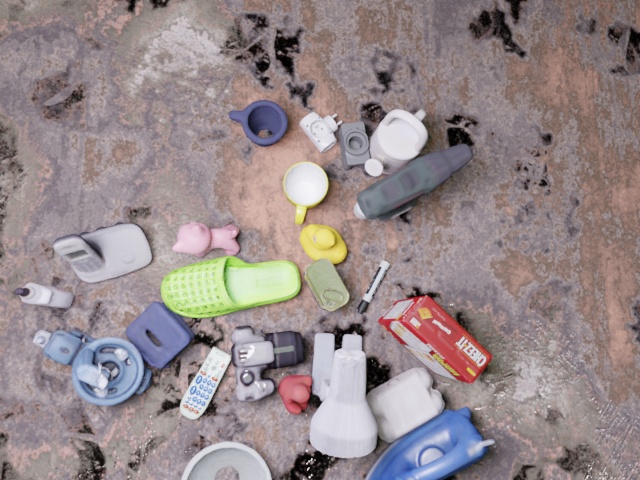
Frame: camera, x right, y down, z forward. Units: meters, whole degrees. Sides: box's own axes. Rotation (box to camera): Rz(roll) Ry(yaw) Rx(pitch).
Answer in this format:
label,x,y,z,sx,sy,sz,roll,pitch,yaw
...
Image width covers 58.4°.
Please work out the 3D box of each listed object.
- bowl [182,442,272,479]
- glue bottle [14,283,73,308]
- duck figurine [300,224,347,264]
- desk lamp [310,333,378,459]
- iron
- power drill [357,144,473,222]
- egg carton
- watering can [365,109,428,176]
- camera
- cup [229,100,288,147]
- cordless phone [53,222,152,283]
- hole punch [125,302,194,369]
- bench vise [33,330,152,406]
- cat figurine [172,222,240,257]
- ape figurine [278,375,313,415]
label,x,y,z,sx,sy,sz,roll,pitch,yaw
bowl,-0.173,0.457,1.068,0.167,0.074,0.167,1,81,-7
glue bottle,-0.506,0.098,1.029,0.078,0.173,0.037,12,80,-5
duck figurine,0.011,0.004,1.155,0.104,0.086,0.077,35,79,-1
desk lamp,0.039,0.276,1.052,0.118,0.213,0.203,3,81,-7
iron,0.208,0.425,1.088,0.258,0.141,0.118,-26,85,-10
power drill,0.172,-0.105,1.130,0.230,0.208,0.075,-28,86,-10
egg carton,0.165,0.324,1.135,0.150,0.069,0.107,-28,86,-11
watering can,0.157,-0.197,1.150,0.101,0.194,0.173,19,79,-4
camera,-0.098,0.231,1.099,0.137,0.100,0.143,-6,82,-8
cup,-0.127,-0.230,1.168,0.118,0.095,0.092,12,80,-5
cordless phone,-0.397,0.014,1.050,0.148,0.185,0.094,-21,84,-10
hole punch,-0.304,0.183,1.084,0.101,0.091,0.108,-43,88,-11
bench vise,-0.410,0.226,0.998,0.207,0.219,0.121,9,80,-6
cat figurine,-0.219,-0.004,1.110,0.128,0.117,0.067,-6,82,-8
ape figurine,-0.042,0.294,1.101,0.076,0.092,0.078,43,79,1
